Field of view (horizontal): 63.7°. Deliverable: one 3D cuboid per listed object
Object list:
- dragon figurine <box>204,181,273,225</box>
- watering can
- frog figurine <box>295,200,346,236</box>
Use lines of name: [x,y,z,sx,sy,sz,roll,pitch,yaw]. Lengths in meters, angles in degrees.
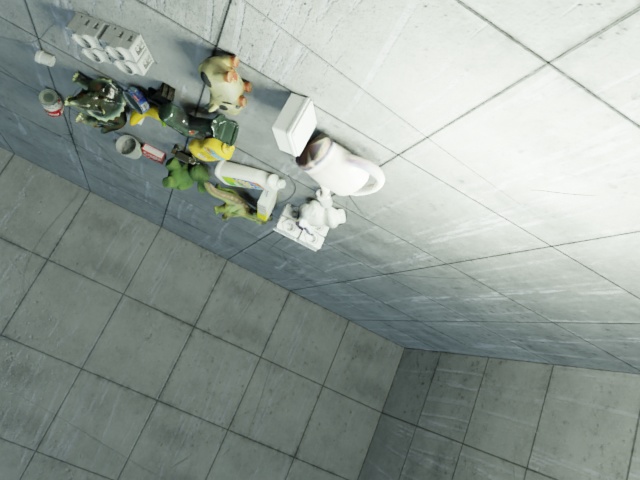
dragon figurine: [-0.299,-0.134,2.038,0.243,0.123,0.406,13,171,8]
watering can: [0.026,-0.183,1.406,0.222,0.105,0.346,33,161,-25]
frog figurine: [0.005,-0.090,1.798,0.158,0.126,0.135,-24,131,19]
